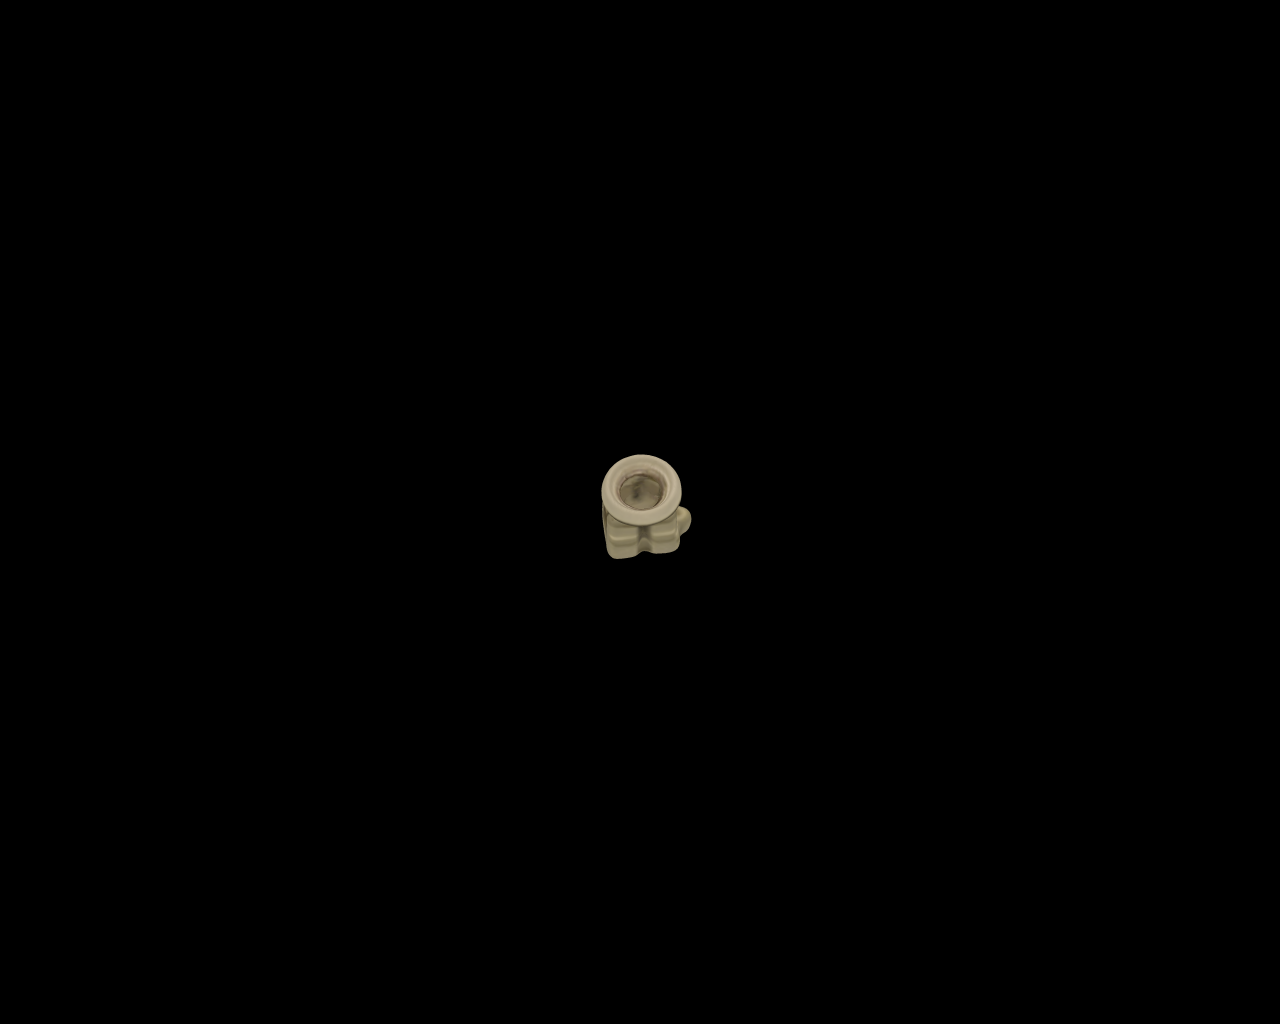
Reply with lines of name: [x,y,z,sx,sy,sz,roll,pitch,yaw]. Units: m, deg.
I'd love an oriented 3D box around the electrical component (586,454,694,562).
electrical component: [0.001,-0.003,0.650,0.066,0.048,0.055,-8,-33,-5]
